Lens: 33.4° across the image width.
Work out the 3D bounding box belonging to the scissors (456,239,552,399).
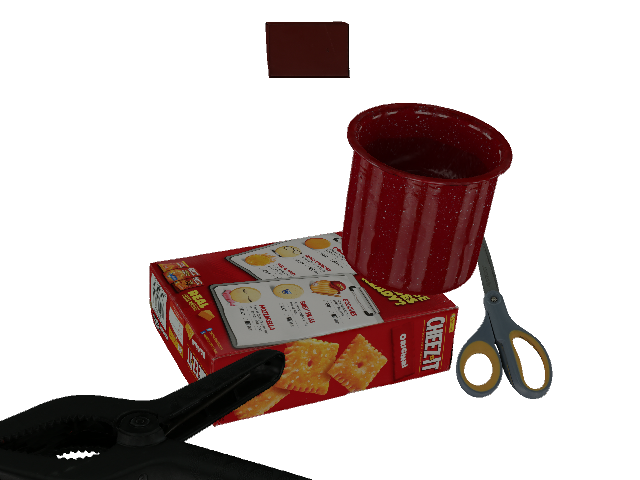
[{"bbox_3d":[0.152,0.072,1.029,0.096,0.202,0.016,-20,-35,-9],"label":"scissors"}]

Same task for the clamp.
[{"bbox_3d":[-0.096,0.110,0.595,0.210,0.036,0.164,-1,23,-9],"label":"clamp"}]

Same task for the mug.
[{"bbox_3d":[0.063,-0.028,0.623,0.093,0.081,0.117,23,36,22],"label":"mug"}]

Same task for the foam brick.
[{"bbox_3d":[-0.013,-0.182,1.016,0.078,0.051,0.053,-1,14,-4],"label":"foam brick"}]

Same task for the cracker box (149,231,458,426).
[{"bbox_3d":[-0.019,0.066,0.898,0.213,0.072,0.164,-9,29,-24],"label":"cracker box"}]
